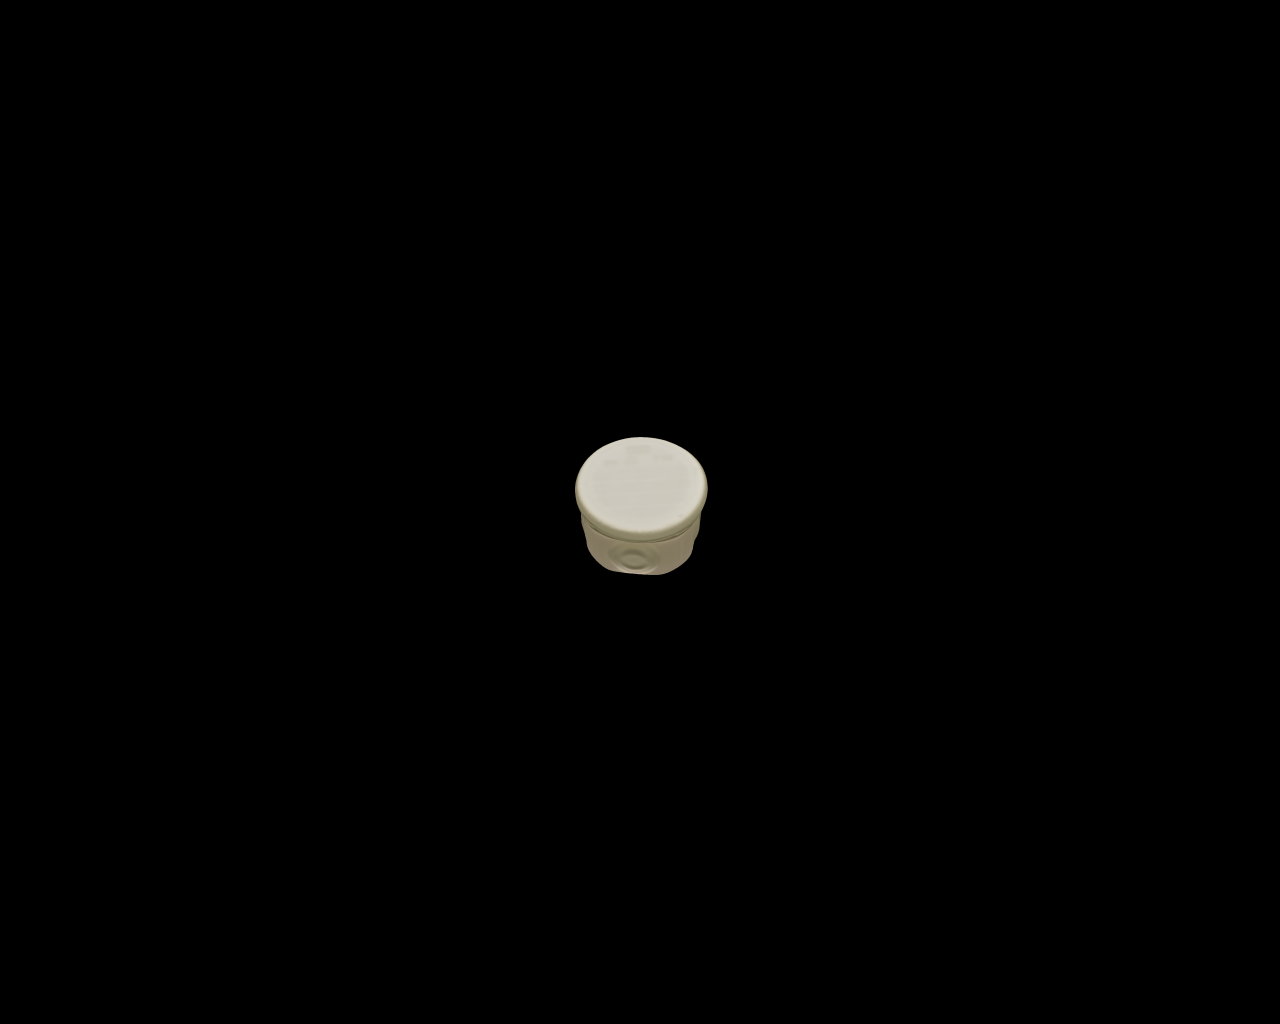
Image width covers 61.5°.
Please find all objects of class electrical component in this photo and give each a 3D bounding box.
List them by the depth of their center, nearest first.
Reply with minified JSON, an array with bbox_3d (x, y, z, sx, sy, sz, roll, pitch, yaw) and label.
[{"bbox_3d":[0.001,-0.003,0.650,0.080,0.080,0.050,0,-40,0],"label":"electrical component"}]
